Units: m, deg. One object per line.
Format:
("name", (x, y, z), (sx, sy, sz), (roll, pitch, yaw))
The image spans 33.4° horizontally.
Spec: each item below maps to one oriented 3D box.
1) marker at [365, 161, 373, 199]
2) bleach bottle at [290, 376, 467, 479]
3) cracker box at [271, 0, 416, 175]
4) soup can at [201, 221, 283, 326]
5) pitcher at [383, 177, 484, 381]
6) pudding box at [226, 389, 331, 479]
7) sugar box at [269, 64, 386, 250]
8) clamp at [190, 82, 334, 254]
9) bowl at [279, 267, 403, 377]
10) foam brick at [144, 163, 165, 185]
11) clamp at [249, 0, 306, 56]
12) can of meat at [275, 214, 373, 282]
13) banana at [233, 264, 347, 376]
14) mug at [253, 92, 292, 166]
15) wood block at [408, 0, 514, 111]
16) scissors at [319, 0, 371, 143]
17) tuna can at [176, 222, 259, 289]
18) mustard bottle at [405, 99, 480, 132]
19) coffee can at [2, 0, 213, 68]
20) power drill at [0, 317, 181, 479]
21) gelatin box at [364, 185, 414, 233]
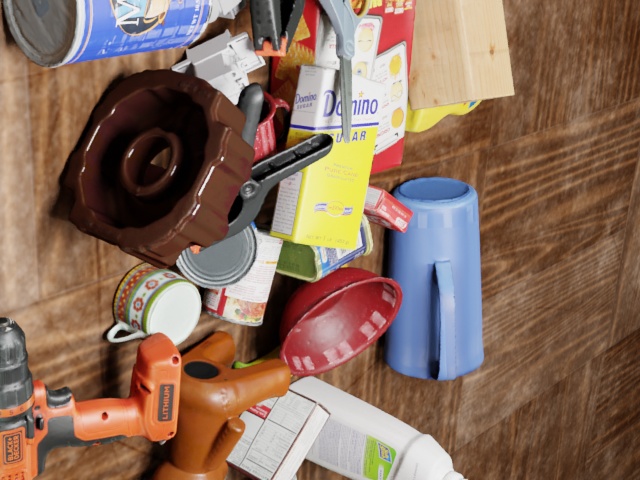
("marker", (0.042, -0.044, 1.186), (0.020, 0.020, 0.121), (-29, 141, -40))
("bleach bottle", (0.063, 0.250, 1.257), (0.067, 0.251, 0.102), (-22, 123, -43))
("cracker box", (0.023, -0.175, 1.162), (0.163, 0.072, 0.214), (-19, 122, -44))
("soup can", (-0.082, 0.032, 1.131), (0.068, 0.069, 0.102), (7, 100, -52))
("pitcher", (0.148, 0.052, 1.366), (0.144, 0.149, 0.243), (-24, 121, -42))
("pudding box", (-0.054, 0.226, 1.236), (0.113, 0.090, 0.039), (-59, 141, -14))
("sugar box", (0.009, -0.082, 1.081), (0.093, 0.048, 0.176), (6, 97, -45))
("clamp", (-0.076, -0.065, 0.992), (0.171, 0.039, 0.120), (-45, 130, 1))
("bowl", (0.012, 0.082, 1.205), (0.162, 0.055, 0.162), (-25, 148, -17))
("foam brick", (-0.158, -0.031, 1.021), (0.053, 0.051, 0.078), (-55, 140, -19))
("clamp", (-0.040, -0.280, 1.004), (0.164, 0.036, 0.210), (32, 64, -65))
("can of meat", (-0.008, 0.002, 1.180), (0.083, 0.102, 0.057), (-28, 118, -37))
("banana", (-0.020, 0.106, 1.266), (0.197, 0.037, 0.069), (-48, 139, -26))
("mug", (-0.076, -0.099, 1.058), (0.117, 0.093, 0.081), (-31, 134, -27))
("wood block", (0.148, -0.258, 1.211), (0.090, 0.090, 0.206), (-15, 98, -46))
("scissors", (0.014, -0.201, 1.033), (0.096, 0.016, 0.201), (34, 56, -40))
("tuna can", (-0.104, 0.005, 1.077), (0.034, 0.086, 0.086), (-76, -178, -84))
("mustard bottle", (0.164, -0.201, 1.334), (0.191, 0.058, 0.096), (-24, 119, -43))
("coffee can", (-0.174, -0.202, 0.881), (0.140, 0.103, 0.103), (-20, 121, -45))
("power drill", (-0.223, 0.139, 0.979), (0.187, 0.057, 0.184), (-9, 123, -29))
("gelatin box", (0.054, -0.042, 1.245), (0.073, 0.089, 0.030), (34, 79, -52))
